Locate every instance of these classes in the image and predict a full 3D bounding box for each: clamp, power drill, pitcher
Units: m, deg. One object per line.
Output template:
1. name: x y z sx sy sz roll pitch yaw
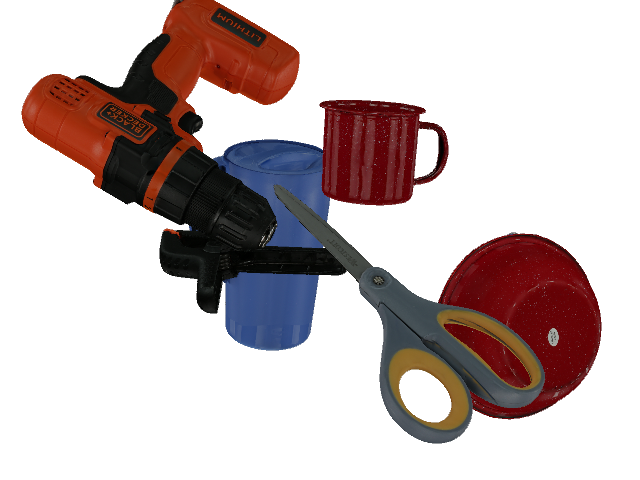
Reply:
1. clamp: -0.101 0.022 1.037 0.210 0.036 0.164 13 22 43
2. power drill: -0.085 -0.088 0.745 0.184 0.057 0.187 31 43 2
3. pitcher: -0.067 0.006 1.295 0.149 0.243 0.144 17 25 27

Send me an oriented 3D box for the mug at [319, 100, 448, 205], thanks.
1. mug: 0.055 -0.078 0.940 0.117 0.081 0.093 1 14 -10

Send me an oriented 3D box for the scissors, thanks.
1. scissors: 0.027 0.041 0.592 0.202 0.016 0.096 31 52 20

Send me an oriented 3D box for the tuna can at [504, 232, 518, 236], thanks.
1. tuna can: 0.209 0.037 1.156 0.033 0.086 0.086 -21 6 -16

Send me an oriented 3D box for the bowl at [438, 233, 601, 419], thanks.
1. bowl: 0.178 0.076 0.894 0.161 0.162 0.055 0 5 -21
